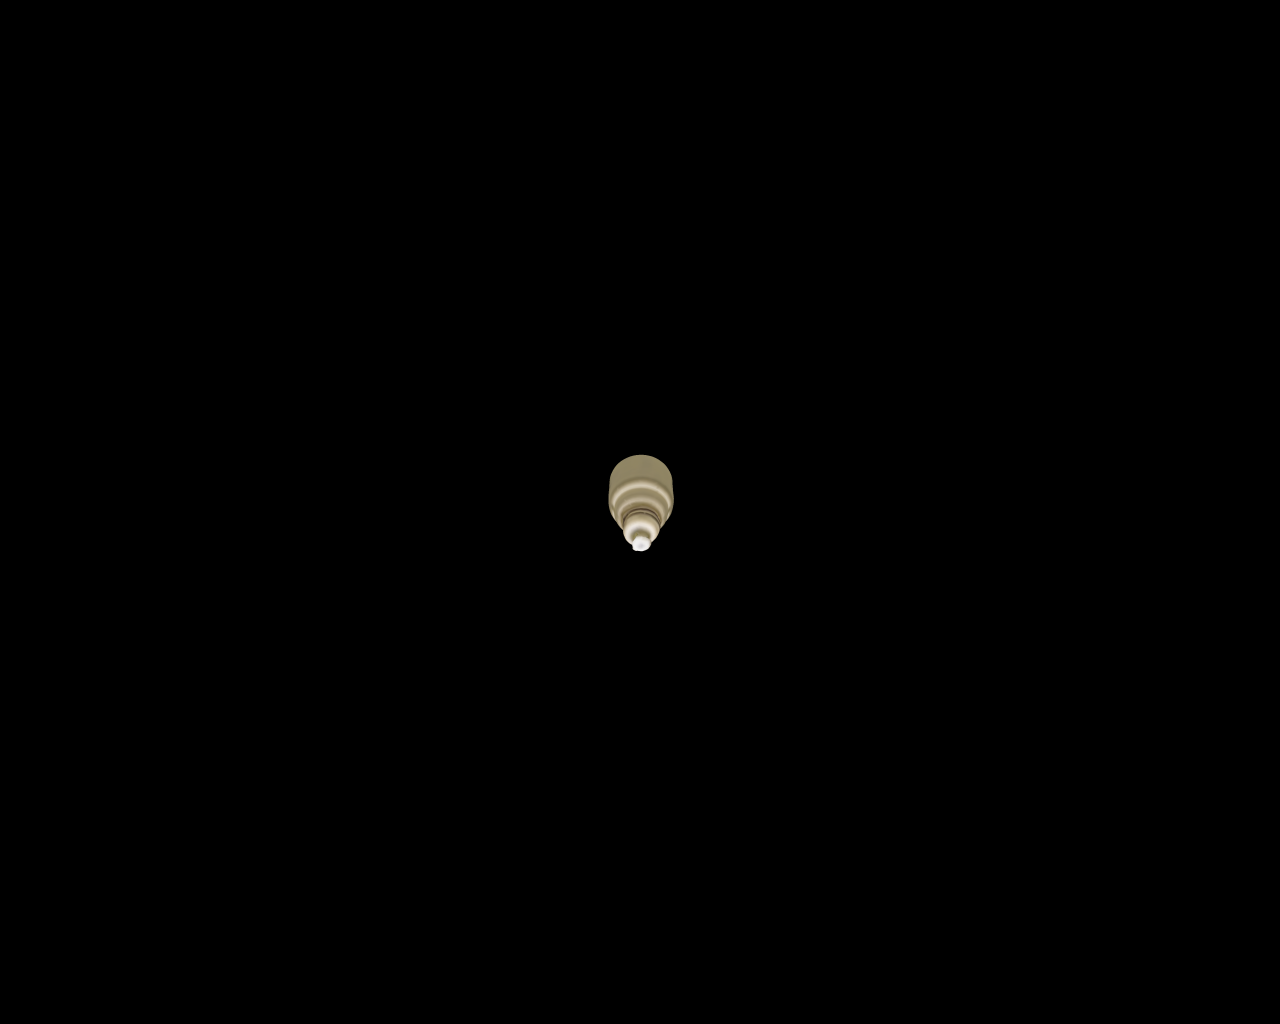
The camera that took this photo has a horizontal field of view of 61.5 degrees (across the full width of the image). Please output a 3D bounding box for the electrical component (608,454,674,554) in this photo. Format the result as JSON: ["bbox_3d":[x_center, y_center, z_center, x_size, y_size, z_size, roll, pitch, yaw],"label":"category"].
[{"bbox_3d":[0.001,-0.003,0.650,0.040,0.040,0.078,0,34,0],"label":"electrical component"}]
